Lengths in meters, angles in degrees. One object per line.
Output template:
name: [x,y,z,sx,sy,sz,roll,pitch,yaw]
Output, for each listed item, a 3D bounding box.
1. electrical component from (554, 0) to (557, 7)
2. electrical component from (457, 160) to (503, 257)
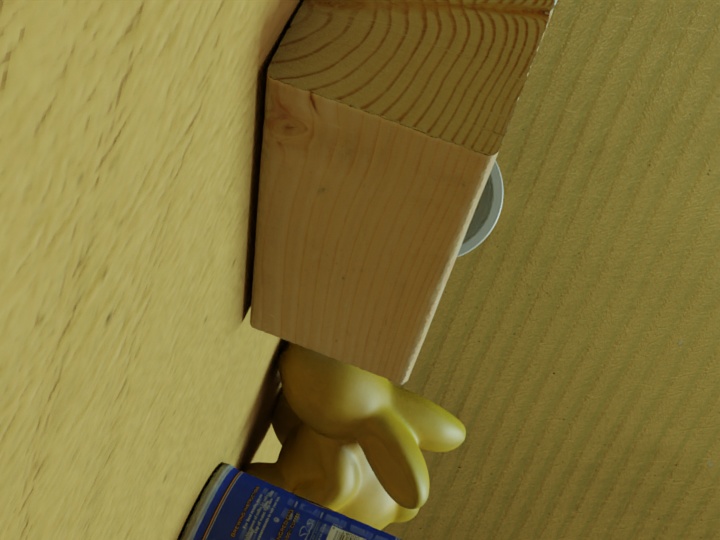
electrical component: [0.139,-0.274,0.887,0.099,0.048,0.099,-113,-150,-42]
electrical component: [0.059,-0.065,0.870,0.060,0.108,0.108,-78,-171,-80]
